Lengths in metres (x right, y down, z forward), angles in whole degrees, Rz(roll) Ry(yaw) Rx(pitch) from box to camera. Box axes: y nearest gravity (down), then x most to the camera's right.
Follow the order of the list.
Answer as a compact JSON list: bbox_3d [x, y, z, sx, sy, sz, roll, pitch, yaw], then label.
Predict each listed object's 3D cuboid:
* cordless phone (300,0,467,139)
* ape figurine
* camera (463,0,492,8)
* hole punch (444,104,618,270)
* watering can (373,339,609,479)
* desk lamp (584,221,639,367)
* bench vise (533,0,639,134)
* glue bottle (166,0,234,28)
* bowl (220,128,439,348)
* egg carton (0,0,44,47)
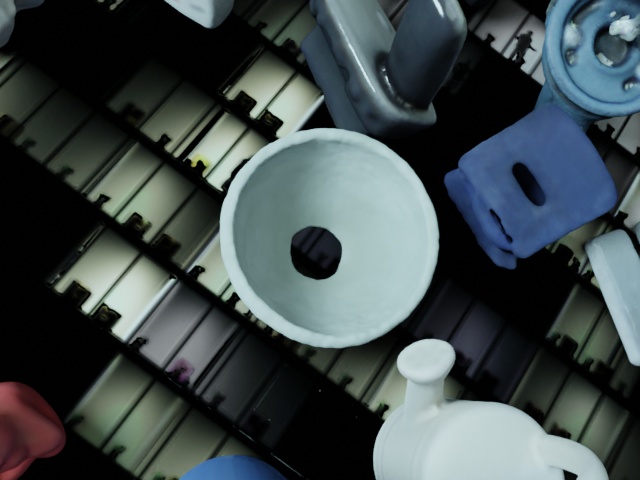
[{"bbox_3d":[0.055,-0.167,0.446,0.094,0.185,0.147,-27,83,-15],"label":"cordless phone"},{"bbox_3d":[-0.212,0.132,0.374,0.078,0.092,0.076,2,77,-10],"label":"ape figurine"},{"bbox_3d":[0.119,-0.287,0.529,0.143,0.100,0.137,-34,85,-16],"label":"camera"},{"bbox_3d":[0.177,-0.043,0.489,0.101,0.091,0.108,-30,84,-16],"label":"hole punch"},{"bbox_3d":[0.102,0.152,0.376,0.173,0.194,0.101,41,74,1],"label":"watering can"},{"bbox_3d":[0.333,0.061,0.431,0.118,0.213,0.203,-18,81,-14],"label":"desk lamp"},{"bbox_3d":[0.253,-0.204,0.474,0.121,0.219,0.207,5,76,-9],"label":"bench vise"},{"bbox_3d":[-0.102,-0.237,0.438,0.078,0.173,0.037,31,74,-2],"label":"glue bottle"},{"bbox_3d":[0.004,0.002,0.455,0.167,0.074,0.167,2,77,-10],"label":"bowl"},{"bbox_3d":[-0.295,-0.225,0.452,0.150,0.069,0.107,30,74,-3],"label":"egg carton"}]
